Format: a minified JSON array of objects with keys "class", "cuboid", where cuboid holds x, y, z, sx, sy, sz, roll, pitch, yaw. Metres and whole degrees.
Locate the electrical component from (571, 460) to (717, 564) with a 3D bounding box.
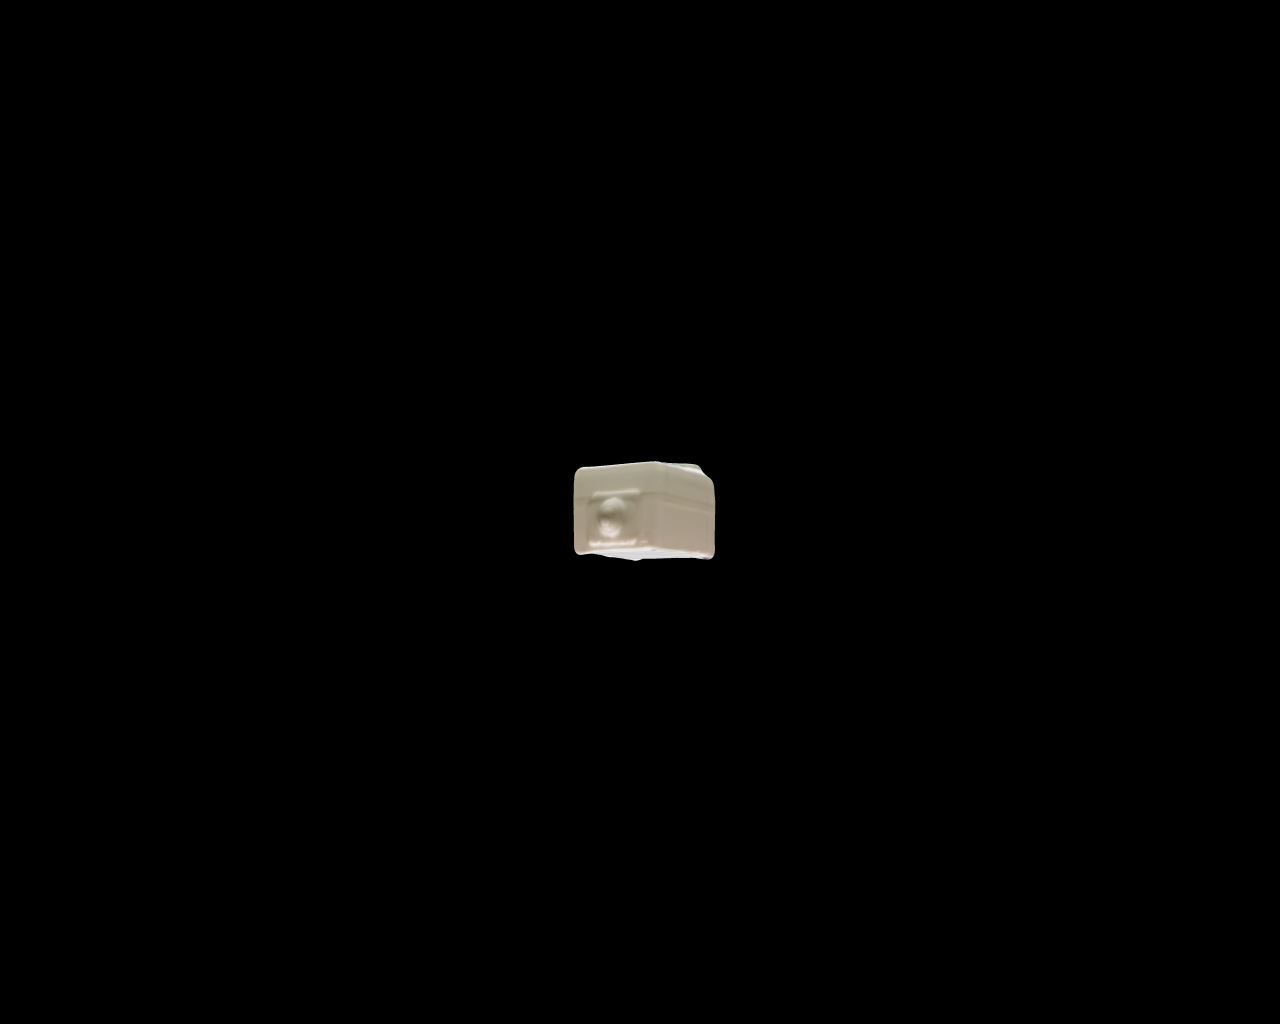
[{"class":"electrical component","cuboid":[0.001,-0.003,0.650,0.062,0.061,0.096,-4,-8,28]}]
